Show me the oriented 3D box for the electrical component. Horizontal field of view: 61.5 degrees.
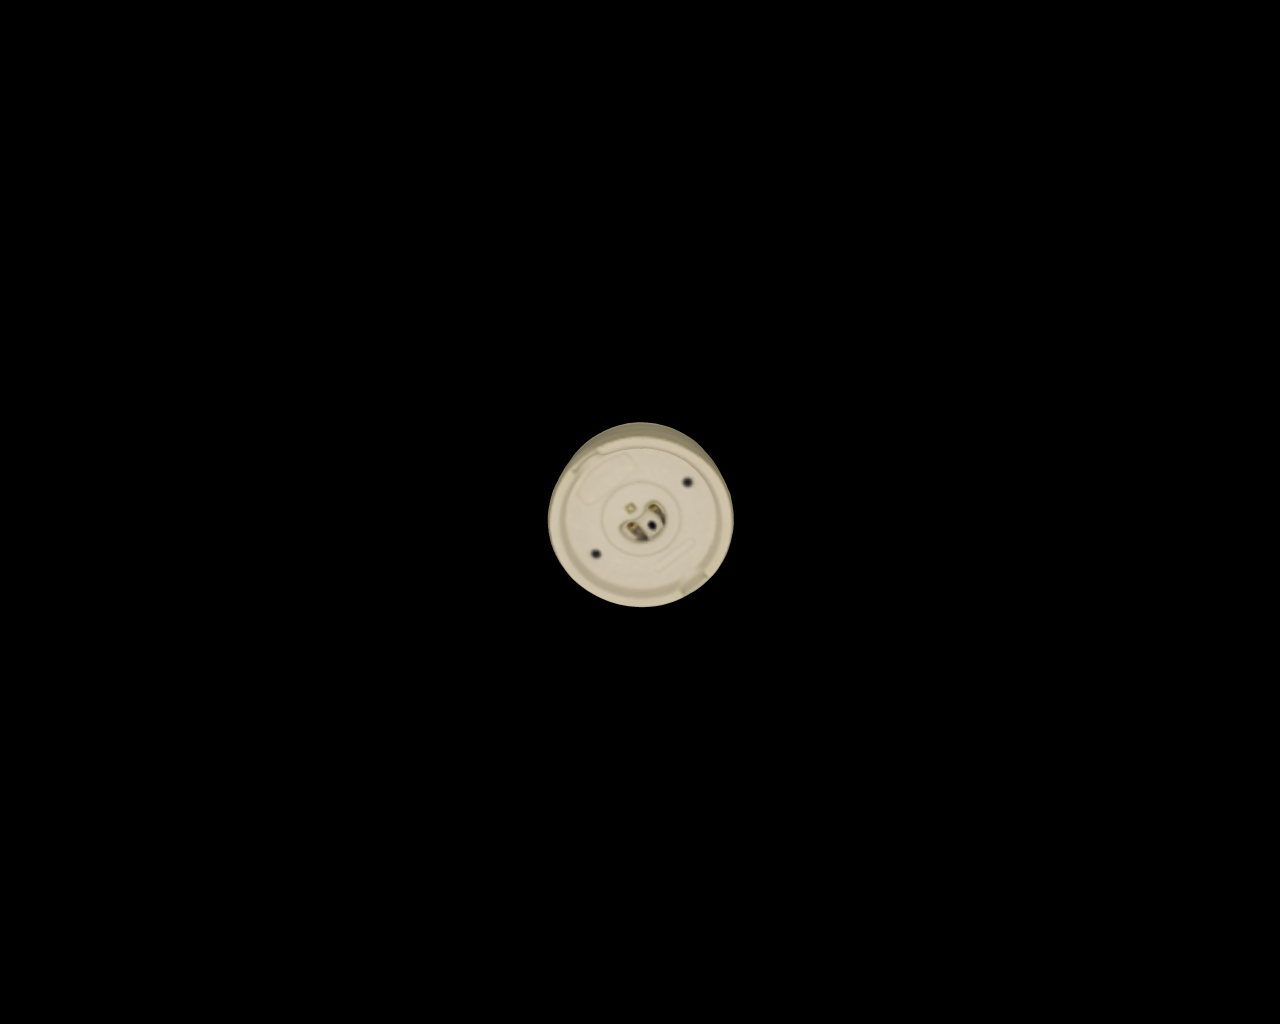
[{"bbox_3d":[0.001,-0.003,0.650,0.108,0.108,0.060,0,19,0],"label":"electrical component"}]
